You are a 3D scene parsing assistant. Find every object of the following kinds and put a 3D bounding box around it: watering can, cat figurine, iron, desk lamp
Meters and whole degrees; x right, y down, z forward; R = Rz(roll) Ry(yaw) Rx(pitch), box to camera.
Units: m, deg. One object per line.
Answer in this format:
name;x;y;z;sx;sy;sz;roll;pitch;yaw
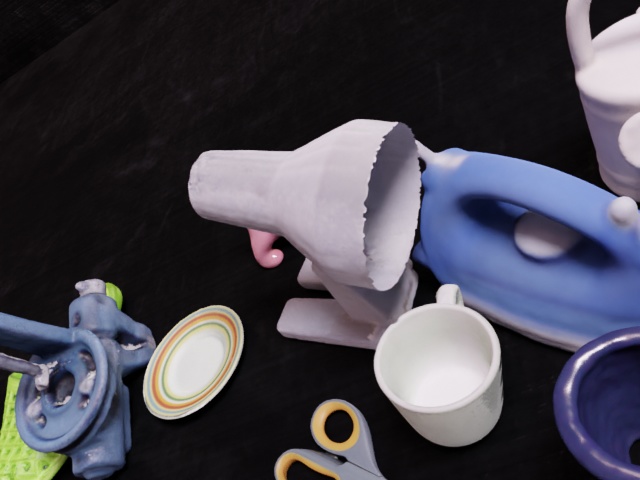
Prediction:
watering can;0.242;-0.119;0.413;0.100;0.195;0.172;-24;42;19
cat figurine;-0.044;-0.044;0.631;0.127;0.118;0.067;-28;41;15
iron;0.170;-0.004;0.404;0.119;0.142;0.257;-51;40;-13
desk lamp;0.004;0.002;0.472;0.202;0.214;0.118;-2;52;37

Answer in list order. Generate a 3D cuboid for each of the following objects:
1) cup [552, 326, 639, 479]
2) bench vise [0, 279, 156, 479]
cup;0.197;0.110;0.310;0.117;0.095;0.092;9;59;43
bench vise;-0.277;0.117;0.583;0.121;0.220;0.207;-37;39;3
